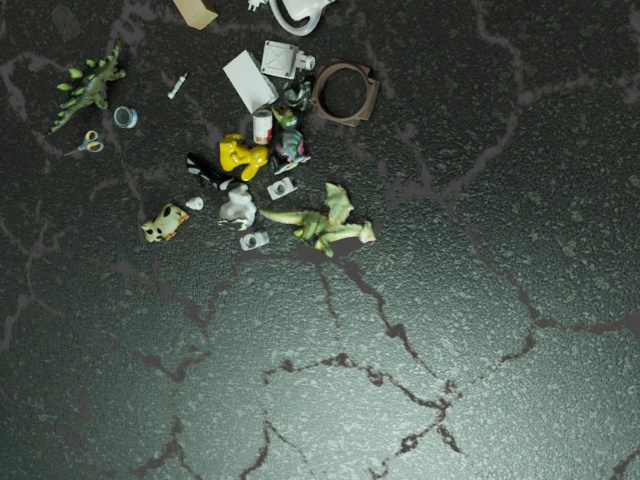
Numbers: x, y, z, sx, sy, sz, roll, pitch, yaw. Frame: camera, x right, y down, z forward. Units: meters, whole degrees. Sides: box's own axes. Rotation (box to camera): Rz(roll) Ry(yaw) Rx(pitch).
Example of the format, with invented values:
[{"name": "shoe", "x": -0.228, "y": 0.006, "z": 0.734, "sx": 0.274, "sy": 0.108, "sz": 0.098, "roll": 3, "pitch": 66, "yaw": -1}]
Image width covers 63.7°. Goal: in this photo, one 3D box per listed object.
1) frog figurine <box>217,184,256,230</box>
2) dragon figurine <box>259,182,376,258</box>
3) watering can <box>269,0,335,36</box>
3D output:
[{"name": "frog figurine", "x": -0.301, "y": -0.122, "z": 1.892, "sx": 0.137, "sy": 0.121, "sz": 0.163, "roll": -10, "pitch": 61, "yaw": 27}, {"name": "dragon figurine", "x": 0.005, "y": -0.091, "z": 1.803, "sx": 0.412, "sy": 0.122, "sz": 0.243, "roll": 33, "pitch": 90, "yaw": 8}, {"name": "watering can", "x": -0.079, "y": -0.851, "z": 1.680, "sx": 0.223, "sy": 0.105, "sz": 0.347, "roll": -20, "pitch": 93, "yaw": 19}]
